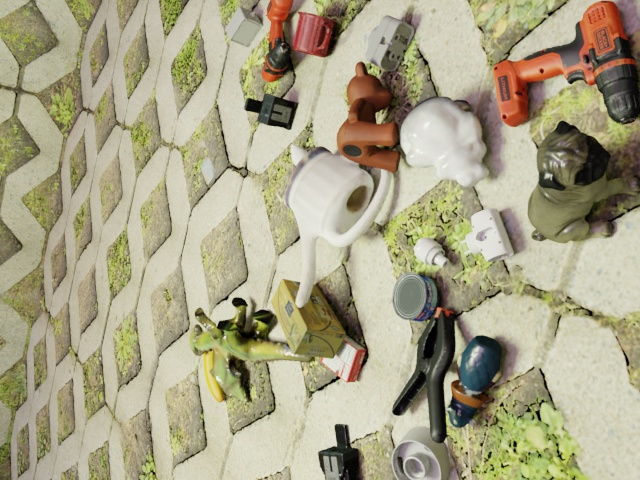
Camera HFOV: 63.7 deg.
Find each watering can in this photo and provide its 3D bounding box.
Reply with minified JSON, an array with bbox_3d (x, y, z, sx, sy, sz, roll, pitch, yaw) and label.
[{"bbox_3d":[0.003,-0.053,1.057,0.227,0.103,0.347,38,94,41],"label":"watering can"}]

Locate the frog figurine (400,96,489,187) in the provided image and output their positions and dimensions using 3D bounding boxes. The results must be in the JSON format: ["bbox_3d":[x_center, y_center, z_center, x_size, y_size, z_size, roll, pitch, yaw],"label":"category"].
[{"bbox_3d":[0.209,-0.158,0.870,0.136,0.121,0.163,-24,55,22],"label":"frog figurine"}]

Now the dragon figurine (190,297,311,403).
[{"bbox_3d":[-0.193,0.289,1.267,0.413,0.123,0.238,23,120,34],"label":"dragon figurine"}]
